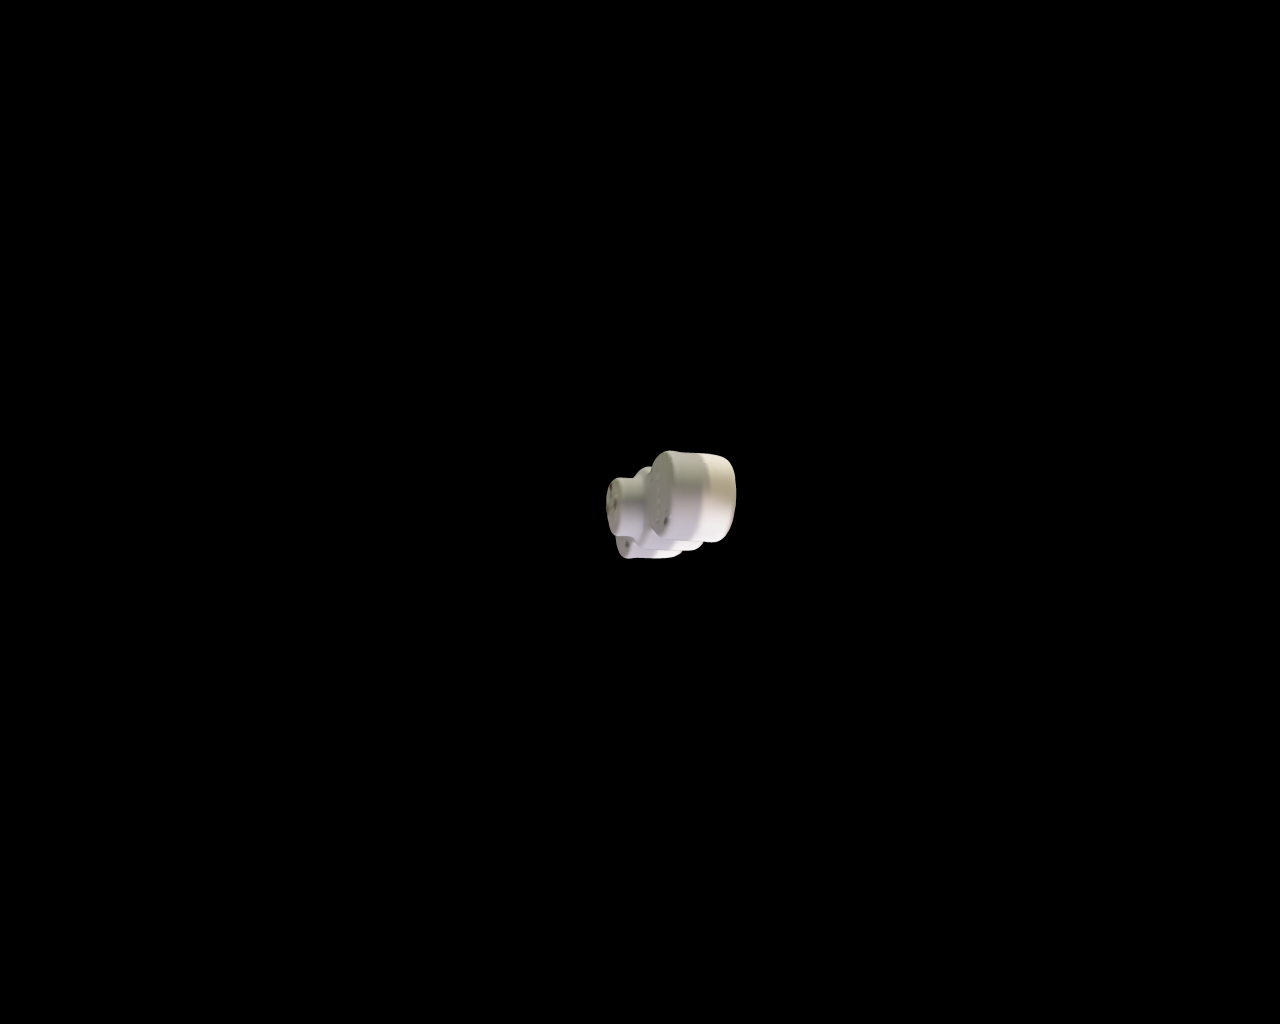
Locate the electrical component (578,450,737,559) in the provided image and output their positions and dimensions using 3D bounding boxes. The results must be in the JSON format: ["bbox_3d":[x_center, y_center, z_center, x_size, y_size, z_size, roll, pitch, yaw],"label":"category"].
[{"bbox_3d":[0.001,-0.003,0.650,0.074,0.052,0.138,3,-9,-15],"label":"electrical component"}]
